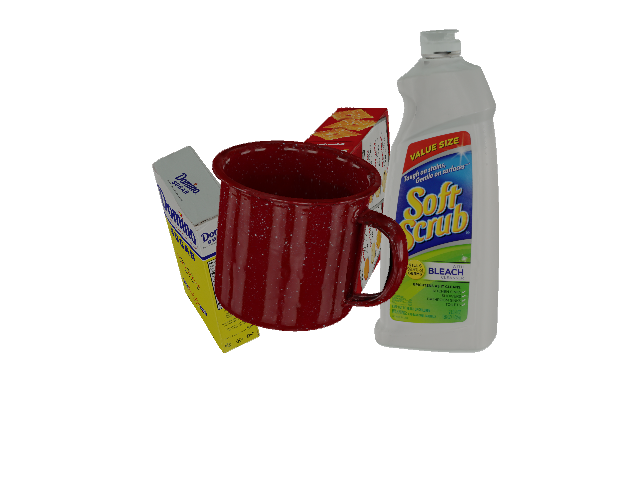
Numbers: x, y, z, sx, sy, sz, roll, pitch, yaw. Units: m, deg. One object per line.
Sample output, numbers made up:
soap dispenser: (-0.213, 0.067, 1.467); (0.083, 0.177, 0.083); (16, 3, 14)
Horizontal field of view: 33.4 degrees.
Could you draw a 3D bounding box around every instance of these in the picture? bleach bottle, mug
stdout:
bleach bottle: (0.090, -0.040, 0.851); (0.103, 0.251, 0.068); (2, 15, 21)
mug: (-0.006, 0.001, 0.592); (0.117, 0.081, 0.093); (16, 26, 21)

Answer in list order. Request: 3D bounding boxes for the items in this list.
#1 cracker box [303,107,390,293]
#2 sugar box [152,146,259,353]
cracker box: (0.026, -0.045, 1.195); (0.072, 0.164, 0.213); (2, 21, 16)
sugar box: (-0.101, 0.011, 0.953); (0.048, 0.176, 0.093); (-27, 50, -15)
